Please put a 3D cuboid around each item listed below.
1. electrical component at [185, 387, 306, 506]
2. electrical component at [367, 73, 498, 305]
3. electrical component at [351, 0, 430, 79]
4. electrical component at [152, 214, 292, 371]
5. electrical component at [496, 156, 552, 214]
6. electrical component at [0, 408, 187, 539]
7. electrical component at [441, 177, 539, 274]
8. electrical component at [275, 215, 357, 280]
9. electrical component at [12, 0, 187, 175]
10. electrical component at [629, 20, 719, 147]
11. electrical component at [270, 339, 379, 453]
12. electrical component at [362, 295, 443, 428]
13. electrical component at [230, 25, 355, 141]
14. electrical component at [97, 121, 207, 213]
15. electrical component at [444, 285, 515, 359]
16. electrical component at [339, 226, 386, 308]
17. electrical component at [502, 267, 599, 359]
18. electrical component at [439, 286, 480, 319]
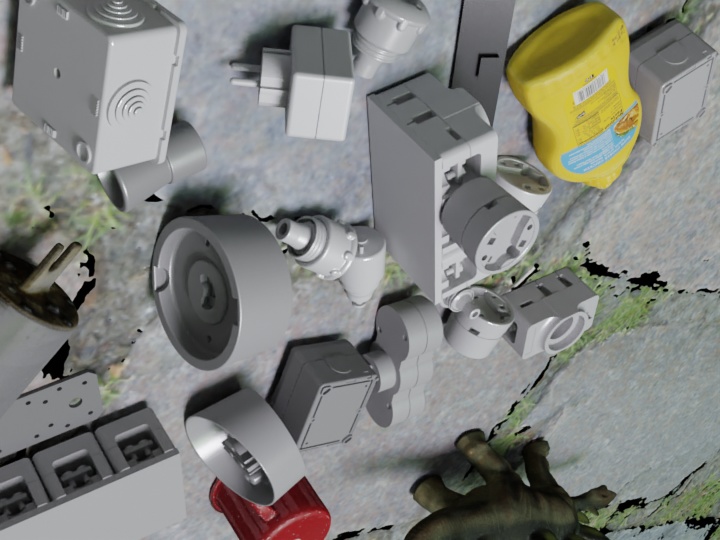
[{"bbox_3d":[-0.093,0.149,0.900,0.064,0.099,0.099,-33,143,-21],"label":"electrical component"},{"bbox_3d":[0.058,-0.062,0.821,0.062,0.089,0.150,-26,141,-19],"label":"electrical component"},{"bbox_3d":[0.015,-0.159,0.726,0.048,0.048,0.062,0,134,-41],"label":"electrical component"},{"bbox_3d":[-0.092,0.012,0.755,0.060,0.108,0.108,-13,135,-41],"label":"electrical component"},{"bbox_3d":[0.128,-0.062,0.913,0.055,0.055,0.047,-5,134,-38],"label":"electrical component"},{"bbox_3d":[-0.220,0.178,0.843,0.150,0.061,0.089,-21,139,-24],"label":"electrical component"},{"bbox_3d":[0.091,-0.033,0.762,0.055,0.047,0.055,-24,140,-22],"label":"electrical component"},{"bbox_3d":[-0.036,-0.022,0.819,0.062,0.048,0.048,22,111,-42],"label":"electrical component"},{"bbox_3d":[-0.146,-0.111,0.589,0.048,0.100,0.099,-22,141,-43],"label":"electrical component"},{"bbox_3d":[0.260,-0.159,0.930,0.062,0.061,0.096,-32,150,-12],"label":"electrical component"},{"bbox_3d":[-0.037,0.112,0.937,0.062,0.061,0.096,-6,131,-38],"label":"electrical component"},{"bbox_3d":[0.023,0.088,0.973,0.074,0.052,0.138,-16,136,-29],"label":"electrical component"},{"bbox_3d":[-0.046,-0.123,0.697,0.077,0.065,0.047,5,130,-8],"label":"electrical component"},{"bbox_3d":[-0.132,-0.069,0.690,0.065,0.044,0.044,-28,141,-25],"label":"electrical component"},{"bbox_3d":[0.110,0.050,1.010,0.055,0.055,0.047,-4,133,-39],"label":"electrical component"},{"bbox_3d":[0.000,0.000,0.874,0.040,0.040,0.078,-22,139,-23],"label":"electrical component"},{"bbox_3d":[0.188,0.045,1.071,0.089,0.055,0.050,-22,139,-23],"label":"electrical component"},{"bbox_3d":[0.084,0.020,0.949,0.035,0.061,0.035,-24,140,-22],"label":"electrical component"}]
